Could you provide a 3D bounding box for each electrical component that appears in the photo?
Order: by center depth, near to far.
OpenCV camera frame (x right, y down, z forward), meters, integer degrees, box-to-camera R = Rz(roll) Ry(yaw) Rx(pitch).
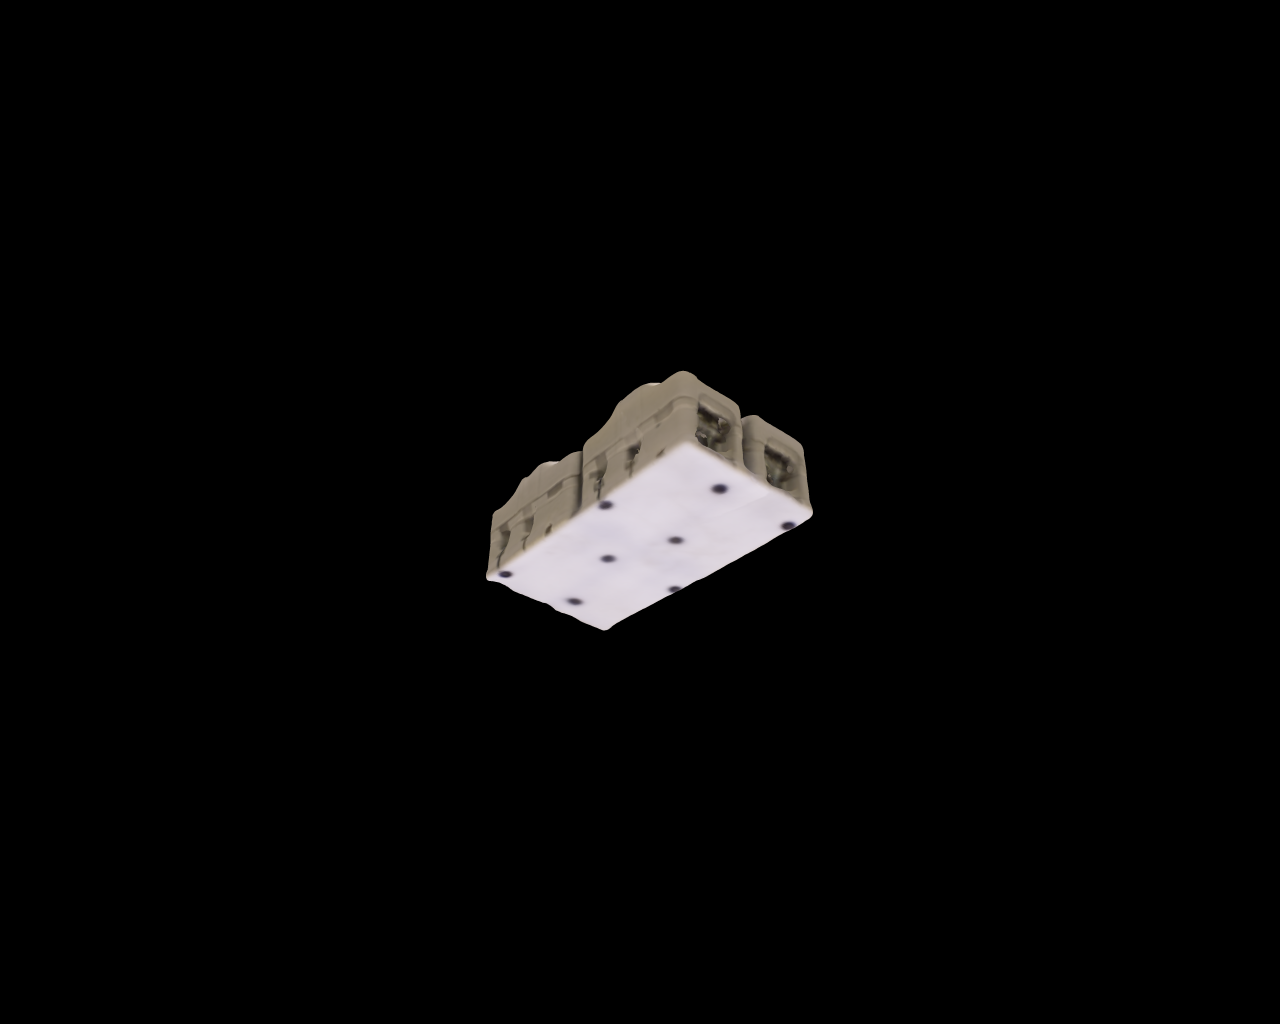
[{"bbox_3d":[0.001,-0.003,0.650,0.105,0.060,0.186,27,-44,-33],"label":"electrical component"}]
